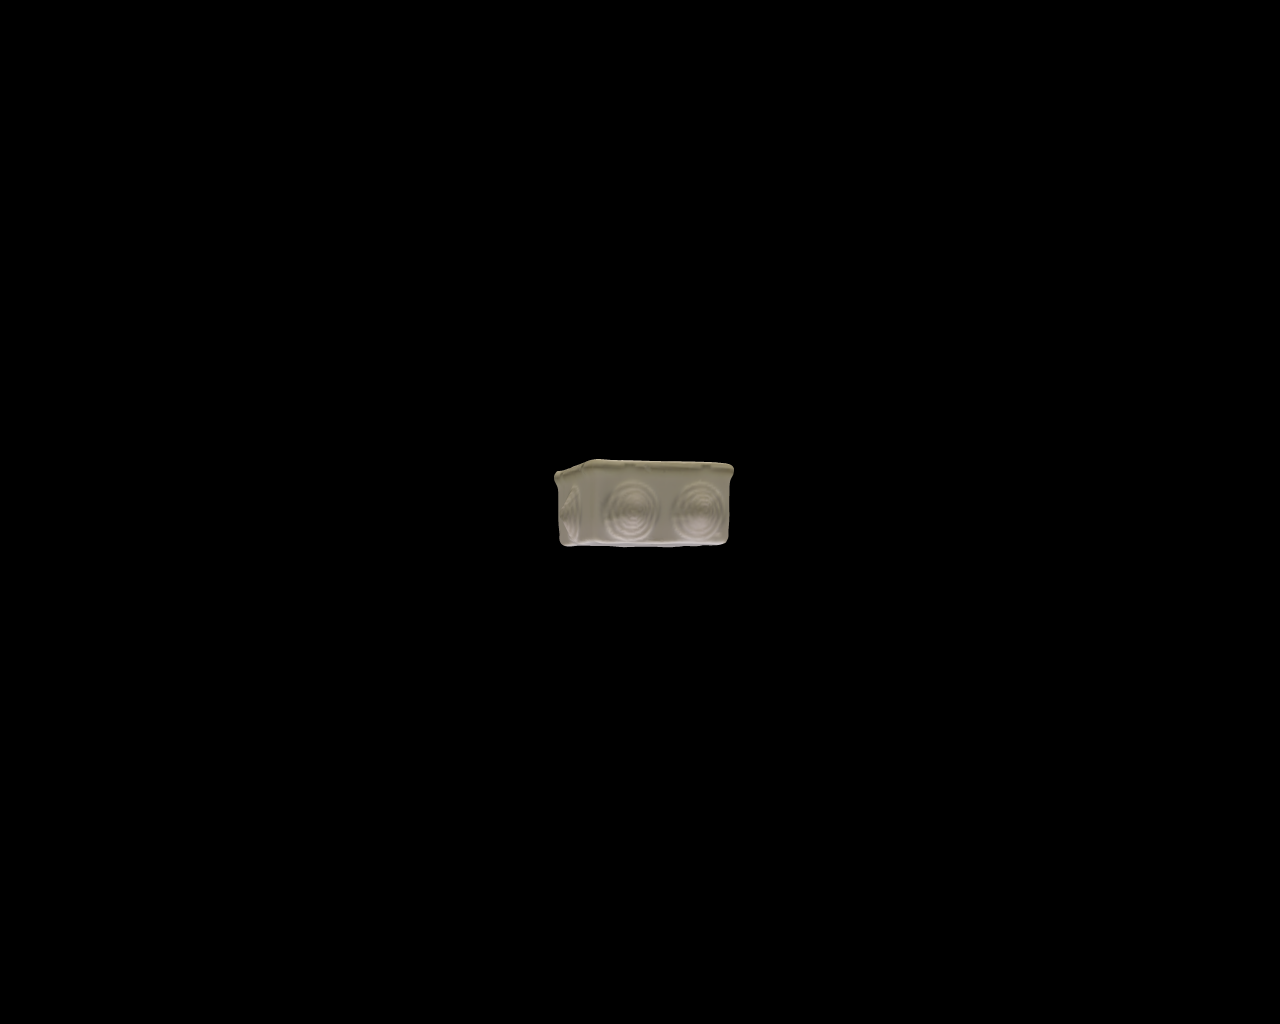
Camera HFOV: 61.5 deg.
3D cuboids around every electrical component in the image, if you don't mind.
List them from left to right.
[{"bbox_3d":[0.001,-0.003,0.650,0.100,0.048,0.099,1,-3,-20],"label":"electrical component"}]
